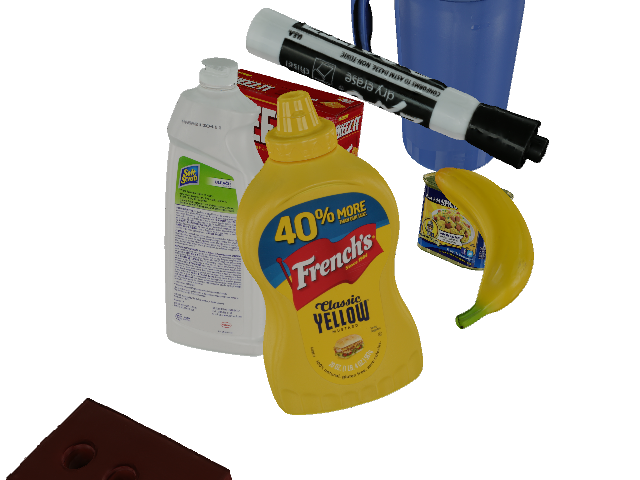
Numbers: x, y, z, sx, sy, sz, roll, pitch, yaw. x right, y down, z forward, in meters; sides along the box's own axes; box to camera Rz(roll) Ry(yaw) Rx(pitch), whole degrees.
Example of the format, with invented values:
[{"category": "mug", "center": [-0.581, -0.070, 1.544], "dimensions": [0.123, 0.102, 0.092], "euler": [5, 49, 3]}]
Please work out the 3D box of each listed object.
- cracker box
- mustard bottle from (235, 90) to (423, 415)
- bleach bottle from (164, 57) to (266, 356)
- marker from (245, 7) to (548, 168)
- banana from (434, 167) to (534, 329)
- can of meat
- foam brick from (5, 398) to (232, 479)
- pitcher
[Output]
[{"category": "cracker box", "center": [-0.049, -0.067, 1.200], "dimensions": [0.164, 0.214, 0.072], "euler": [19, 28, 23]}, {"category": "mustard bottle", "center": [0.001, 0.005, 0.633], "dimensions": [0.096, 0.191, 0.058], "euler": [-14, 22, -8]}, {"category": "bleach bottle", "center": [-0.082, -0.028, 0.910], "dimensions": [0.102, 0.251, 0.068], "euler": [8, 24, 9]}, {"category": "marker", "center": [0.028, -0.057, 0.400], "dimensions": [0.121, 0.020, 0.020], "euler": [25, 7, 15]}, {"category": "banana", "center": [0.136, -0.007, 0.874], "dimensions": [0.069, 0.037, 0.197], "euler": [-4, 38, 3]}, {"category": "can of meat", "center": [0.158, -0.022, 1.183], "dimensions": [0.057, 0.084, 0.102], "euler": [-15, 30, -41]}, {"category": "foam brick", "center": [-0.078, 0.112, 0.436], "dimensions": [0.078, 0.051, 0.052], "euler": [20, 45, 25]}, {"category": "pitcher", "center": [0.128, -0.187, 1.091], "dimensions": [0.149, 0.243, 0.144], "euler": [32, 57, 28]}]
